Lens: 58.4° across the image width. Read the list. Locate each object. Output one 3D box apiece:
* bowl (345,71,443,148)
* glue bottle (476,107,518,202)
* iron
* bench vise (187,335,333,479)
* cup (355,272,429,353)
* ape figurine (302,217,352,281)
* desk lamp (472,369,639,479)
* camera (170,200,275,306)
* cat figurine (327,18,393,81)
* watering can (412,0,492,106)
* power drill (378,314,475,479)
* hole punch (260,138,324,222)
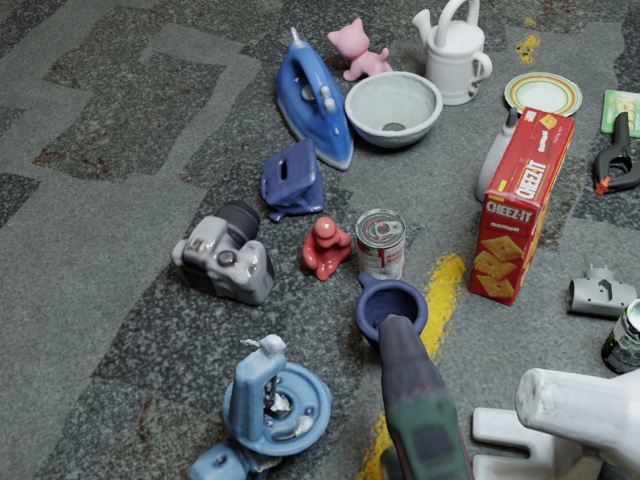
[{"bbox_3d":[0.128,-0.215,1.001,0.167,0.075,0.167,-3,53,4],"label":"bowl"},{"bbox_3d":[0.277,-0.129,0.856,0.078,0.173,0.037,-36,57,-19],"label":"glue bottle"},{"bbox_3d":[-0.004,-0.253,1.003,0.119,0.142,0.257,-20,53,-8],"label":"iron"},{"bbox_3d":[-0.066,0.204,0.613,0.121,0.220,0.208,19,57,20],"label":"bench vise"},{"bbox_3d":[0.085,0.104,0.750,0.092,0.095,0.117,-28,55,-14],"label":"cup"},{"bbox_3d":[0.008,0.003,0.838,0.078,0.092,0.076,-11,52,-2],"label":"ape figurine"},{"bbox_3d":[0.268,0.199,0.581,0.203,0.214,0.118,3,53,9],"label":"desk lamp"},{"bbox_3d":[-0.131,0.006,0.846,0.143,0.101,0.137,15,56,18],"label":"camera"},{"bbox_3d":[0.079,-0.358,1.089,0.127,0.118,0.067,31,62,26],"label":"cat figurine"},{"bbox_3d":[0.232,-0.348,1.014,0.172,0.194,0.101,22,58,22],"label":"watering can"},{"bbox_3d":[0.104,0.219,0.589,0.075,0.209,0.229,-14,52,-4],"label":"power drill"},{"bbox_3d":[-0.047,-0.099,0.922,0.101,0.091,0.108,-8,52,1],"label":"hole punch"}]
